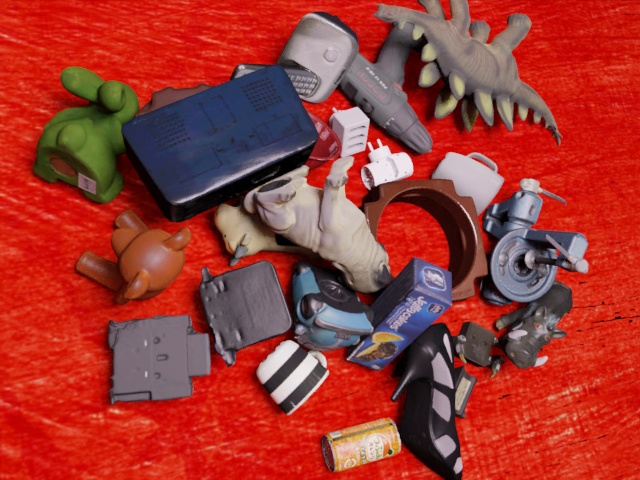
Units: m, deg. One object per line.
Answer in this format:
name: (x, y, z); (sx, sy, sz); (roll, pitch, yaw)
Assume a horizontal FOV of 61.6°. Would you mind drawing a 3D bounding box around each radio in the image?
radio: (-0.124, -0.126, 0.701); (0.230, 0.073, 0.131); (-29, 81, -19)

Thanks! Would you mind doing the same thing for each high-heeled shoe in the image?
high-heeled shoe: (0.185, 0.246, 0.812); (0.145, 0.086, 0.248); (-45, 120, -27)

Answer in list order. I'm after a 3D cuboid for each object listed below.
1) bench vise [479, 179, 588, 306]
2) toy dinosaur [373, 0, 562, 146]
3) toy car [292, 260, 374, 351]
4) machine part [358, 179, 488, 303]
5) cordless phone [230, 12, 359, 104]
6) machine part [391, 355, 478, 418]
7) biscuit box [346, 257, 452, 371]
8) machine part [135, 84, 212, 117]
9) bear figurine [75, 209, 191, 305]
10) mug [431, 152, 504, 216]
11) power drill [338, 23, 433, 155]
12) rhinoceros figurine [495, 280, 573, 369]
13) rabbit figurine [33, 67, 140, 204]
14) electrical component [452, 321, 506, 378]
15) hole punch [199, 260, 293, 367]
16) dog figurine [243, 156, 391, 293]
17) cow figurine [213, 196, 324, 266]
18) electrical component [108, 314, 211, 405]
bench vise: (0.343, 0.007, 0.855); (0.129, 0.241, 0.223); (29, 87, -13)
toy dinosaur: (0.283, -0.289, 0.928); (0.471, 0.105, 0.198); (12, 89, -29)
toy car: (0.000, 0.106, 0.786); (0.109, 0.162, 0.102); (15, 114, -28)
machine part: (0.156, 0.008, 0.870); (0.201, 0.087, 0.201); (-5, 79, -19)
cordless phone: (-0.045, -0.284, 0.832); (0.184, 0.146, 0.089); (-13, 67, -38)
machine part: (0.184, 0.223, 0.854); (0.139, 0.039, 0.084); (28, 79, -11)
biscuit box: (0.109, 0.111, 0.768); (0.059, 0.202, 0.063); (23, 45, -10)
machine part: (-0.177, -0.137, 0.761); (0.179, 0.056, 0.179); (4, 76, -15)
bear figurine: (-0.240, 0.020, 0.691); (0.132, 0.196, 0.120); (38, 73, -4)
mug: (0.256, -0.111, 0.932); (0.107, 0.080, 0.109); (34, 72, 3)
power drill: (0.143, -0.285, 0.945); (0.232, 0.086, 0.207); (35, 77, -6)
rhinoceros figurine: (0.354, 0.140, 0.875); (0.190, 0.112, 0.073); (-36, 91, -37)
rabbit figurine: (-0.318, -0.167, 0.751); (0.121, 0.159, 0.170); (20, 57, -1)
electrical component: (0.259, 0.178, 0.881); (0.102, 0.045, 0.078); (33, 72, -7)
hole punch: (-0.107, 0.098, 0.775); (0.116, 0.092, 0.142); (-17, 83, -8)
dog figurine: (-0.001, -0.001, 0.750); (0.121, 0.172, 0.190); (-53, 132, -56)
cow figurine: (-0.065, -0.016, 0.814); (0.195, 0.085, 0.127); (13, 71, -17)
electrical component: (-0.219, 0.161, 0.738); (0.134, 0.058, 0.115); (-3, 80, -17)
